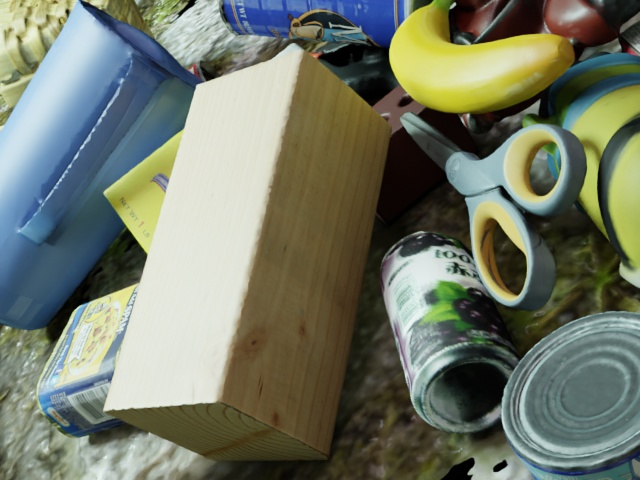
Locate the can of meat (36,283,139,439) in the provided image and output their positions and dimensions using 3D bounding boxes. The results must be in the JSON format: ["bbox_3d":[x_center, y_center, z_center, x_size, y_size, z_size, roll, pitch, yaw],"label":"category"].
[{"bbox_3d":[-0.129,0.076,0.698,0.084,0.057,0.102,-20,34,32],"label":"can of meat"}]

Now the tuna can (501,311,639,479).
[{"bbox_3d":[0.122,0.072,0.456,0.086,0.033,0.086,-27,32,18],"label":"tuna can"}]

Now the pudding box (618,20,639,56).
[{"bbox_3d":[0.234,-0.115,0.587,0.113,0.039,0.090,-34,30,11],"label":"pudding box"}]

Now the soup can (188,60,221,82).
[{"bbox_3d":[-0.124,-0.099,0.918,0.102,0.068,0.068,-32,31,12],"label":"soup can"}]

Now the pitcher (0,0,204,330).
[{"bbox_3d":[-0.193,-0.050,0.819,0.145,0.149,0.243,39,98,27],"label":"pitcher"}]

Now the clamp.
[{"bbox_3d":[0.062,-0.141,0.808,0.172,0.039,0.120,16,53,47],"label":"clamp"}]

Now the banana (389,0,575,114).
[{"bbox_3d":[0.077,-0.103,0.595,0.070,0.037,0.198,-59,22,14],"label":"banana"}]

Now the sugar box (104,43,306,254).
[{"bbox_3d":[-0.055,-0.050,0.755,0.176,0.048,0.093,-40,74,2],"label":"sugar box"}]

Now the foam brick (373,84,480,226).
[{"bbox_3d":[0.052,-0.059,0.691,0.078,0.051,0.053,-40,30,-2],"label":"foam brick"}]

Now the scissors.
[{"bbox_3d":[0.086,-0.047,0.556,0.202,0.016,0.096,-107,34,-49],"label":"scissors"}]

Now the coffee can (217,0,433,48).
[{"bbox_3d":[0.010,-0.189,0.745,0.140,0.103,0.102,8,48,16],"label":"coffee can"}]

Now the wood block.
[{"bbox_3d":[-0.034,0.011,0.597,0.091,0.090,0.206,-11,57,39],"label":"wood block"}]
